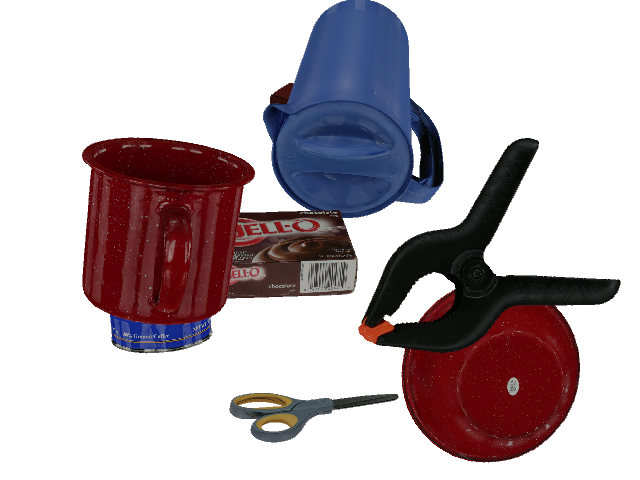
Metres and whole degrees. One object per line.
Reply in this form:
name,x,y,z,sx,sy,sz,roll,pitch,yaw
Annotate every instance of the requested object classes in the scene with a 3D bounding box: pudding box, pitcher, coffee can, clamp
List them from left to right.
coffee can,-0.163,0.029,1.066,0.103,0.140,0.103,-2,14,0
pudding box,-0.031,0.010,0.889,0.113,0.039,0.090,0,29,-9
pitcher,0.041,-0.139,1.079,0.145,0.149,0.242,-10,37,16
clamp,0.108,0.027,0.696,0.171,0.120,0.039,-39,-7,-4

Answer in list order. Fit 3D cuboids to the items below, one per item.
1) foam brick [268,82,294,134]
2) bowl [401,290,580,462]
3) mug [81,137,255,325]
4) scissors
foam brick,-0.017,-0.149,1.274,0.078,0.053,0.051,18,33,21
bowl,0.153,0.117,0.907,0.162,0.162,0.055,0,5,-8
mug,-0.084,-0.001,0.577,0.093,0.081,0.117,3,19,-18
scissors,0.000,0.196,1.196,0.201,0.016,0.096,3,22,-10
